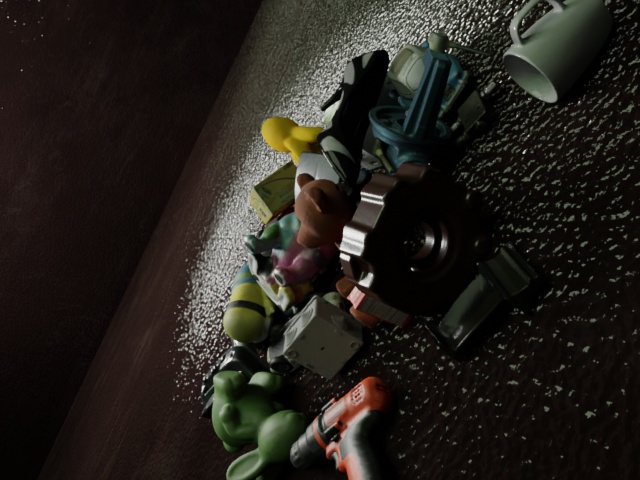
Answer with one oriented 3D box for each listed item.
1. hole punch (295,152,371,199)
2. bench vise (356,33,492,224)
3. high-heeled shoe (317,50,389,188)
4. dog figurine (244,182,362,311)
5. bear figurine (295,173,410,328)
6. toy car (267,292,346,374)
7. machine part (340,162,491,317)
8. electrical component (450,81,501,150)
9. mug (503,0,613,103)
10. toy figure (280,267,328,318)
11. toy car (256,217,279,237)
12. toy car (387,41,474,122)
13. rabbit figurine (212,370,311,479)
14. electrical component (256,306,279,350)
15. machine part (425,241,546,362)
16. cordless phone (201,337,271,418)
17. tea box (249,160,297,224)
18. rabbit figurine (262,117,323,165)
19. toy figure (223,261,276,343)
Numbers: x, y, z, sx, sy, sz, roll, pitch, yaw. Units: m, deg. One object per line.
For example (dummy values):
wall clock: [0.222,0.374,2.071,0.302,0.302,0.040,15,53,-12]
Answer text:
hole punch: [0.012,-0.093,0.950,0.142,0.092,0.115,14,78,37]
bench vise: [0.130,-0.148,0.724,0.224,0.129,0.240,-82,5,-57]
high-heeled shoe: [0.069,-0.191,0.823,0.145,0.086,0.249,-34,45,22]
dog figurine: [-0.002,-0.003,0.861,0.219,0.109,0.191,-35,-24,-19]
bear figurine: [0.026,0.008,0.726,0.132,0.195,0.120,-53,25,9]
toy car: [-0.026,0.152,0.868,0.201,0.056,0.073,-44,37,39]
machine part: [0.111,0.001,0.615,0.179,0.179,0.056,-64,27,-1]
electrical component: [0.217,-0.173,0.743,0.094,0.021,0.063,-50,29,35]
mug: [0.269,-0.232,0.614,0.107,0.109,0.081,-46,22,5]
toy figure: [-0.024,0.067,0.943,0.154,0.058,0.064,-67,17,5]
toy car: [-0.103,0.034,1.131,0.089,0.053,0.202,-29,38,32]
toy car: [0.159,-0.252,0.842,0.109,0.103,0.162,-56,24,18]
rabbit figurine: [-0.090,0.284,0.803,0.170,0.121,0.159,7,76,48]
electrical component: [-0.115,0.146,1.055,0.075,0.047,0.119,-45,33,33]
machine part: [0.175,0.071,0.578,0.139,0.039,0.084,-52,32,21]
cordless phone: [-0.166,0.223,0.989,0.146,0.088,0.184,-50,40,28]
tea box: [-0.085,-0.092,1.084,0.098,0.068,0.169,-37,1,-9]
rabbit figurine: [-0.037,-0.180,1.067,0.122,0.173,0.162,-58,21,3]
toy figure: [-0.127,0.107,0.976,0.180,0.089,0.082,-95,10,-45]
